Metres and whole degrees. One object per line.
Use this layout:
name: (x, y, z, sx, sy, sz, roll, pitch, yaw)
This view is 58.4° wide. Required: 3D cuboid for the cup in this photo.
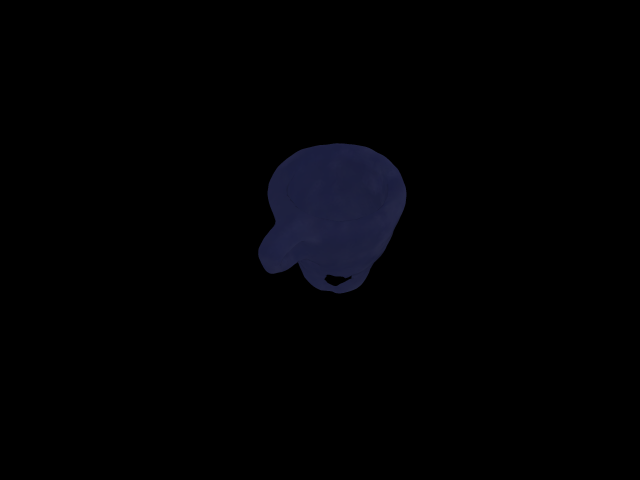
cup: (0.004, 0.001, 0.400, 0.091, 0.095, 0.118, 30, 54, 25)
